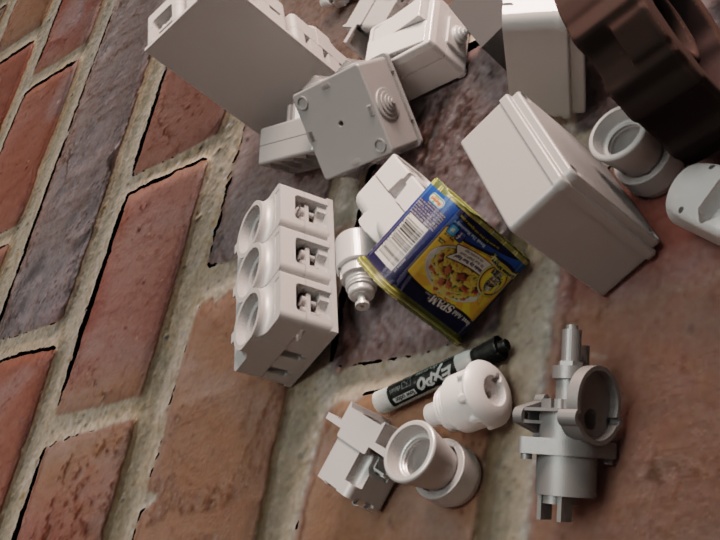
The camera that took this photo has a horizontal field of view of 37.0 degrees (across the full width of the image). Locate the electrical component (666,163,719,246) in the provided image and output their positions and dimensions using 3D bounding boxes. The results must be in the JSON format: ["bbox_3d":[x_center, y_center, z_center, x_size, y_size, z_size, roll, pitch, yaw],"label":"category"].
[{"bbox_3d":[0.242,-0.049,0.663,0.079,0.043,0.077,-54,36,2],"label":"electrical component"}]

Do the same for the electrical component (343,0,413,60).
[{"bbox_3d":[0.025,-0.246,1.062,0.064,0.042,0.081,21,79,51],"label":"electrical component"}]

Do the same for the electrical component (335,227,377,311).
[{"bbox_3d":[0.000,0.000,0.903,0.040,0.040,0.078,-32,43,29],"label":"electrical component"}]

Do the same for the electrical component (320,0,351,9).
[{"bbox_3d":[-0.013,-0.315,1.156,0.055,0.048,0.066,1,63,57],"label":"electrical component"}]

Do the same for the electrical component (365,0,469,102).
[{"bbox_3d":[0.055,-0.204,0.980,0.096,0.061,0.061,-20,49,39],"label":"electrical component"}]

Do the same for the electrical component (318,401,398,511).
[{"bbox_3d":[0.005,0.139,0.790,0.081,0.042,0.063,23,84,54],"label":"electrical component"}]

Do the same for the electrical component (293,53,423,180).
[{"bbox_3d":[-0.004,-0.135,0.965,0.100,0.099,0.048,-19,5,39],"label":"electrical component"}]

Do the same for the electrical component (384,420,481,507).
[{"bbox_3d":[0.050,0.133,0.731,0.045,0.055,0.045,-28,44,31],"label":"electrical component"}]

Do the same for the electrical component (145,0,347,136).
[{"bbox_3d":[-0.105,-0.212,1.061,0.105,0.186,0.060,-36,40,24],"label":"electrical component"}]

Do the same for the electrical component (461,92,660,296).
[{"bbox_3d":[0.135,-0.052,0.733,0.056,0.109,0.108,-44,38,20],"label":"electrical component"}]

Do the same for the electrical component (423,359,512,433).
[{"bbox_3d":[0.071,0.093,0.749,0.062,0.048,0.048,-29,43,41],"label":"electrical component"}]

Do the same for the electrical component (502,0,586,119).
[{"bbox_3d":[0.141,-0.175,0.812,0.057,0.113,0.078,-1,58,12],"label":"electrical component"}]

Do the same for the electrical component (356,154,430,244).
[{"bbox_3d":[0.039,-0.044,0.881,0.059,0.054,0.095,-48,37,11],"label":"electrical component"}]

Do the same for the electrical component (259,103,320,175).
[{"bbox_3d":[-0.053,-0.140,1.048,0.083,0.047,0.075,-7,76,46],"label":"electrical component"}]

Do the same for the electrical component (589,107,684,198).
[{"bbox_3d":[0.190,-0.080,0.736,0.045,0.055,0.045,-29,44,32],"label":"electrical component"}]

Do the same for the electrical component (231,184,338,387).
[{"bbox_3d":[-0.069,0.011,0.933,0.089,0.062,0.150,-50,32,41],"label":"electrical component"}]
